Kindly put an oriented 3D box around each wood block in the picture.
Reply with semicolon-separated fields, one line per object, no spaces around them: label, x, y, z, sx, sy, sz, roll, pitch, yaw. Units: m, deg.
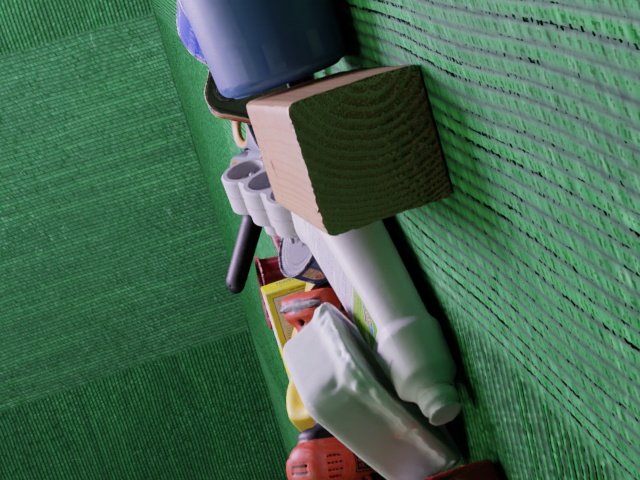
wood block;0.013;-0.070;0.770;0.206;0.090;0.091;-145;37;-76

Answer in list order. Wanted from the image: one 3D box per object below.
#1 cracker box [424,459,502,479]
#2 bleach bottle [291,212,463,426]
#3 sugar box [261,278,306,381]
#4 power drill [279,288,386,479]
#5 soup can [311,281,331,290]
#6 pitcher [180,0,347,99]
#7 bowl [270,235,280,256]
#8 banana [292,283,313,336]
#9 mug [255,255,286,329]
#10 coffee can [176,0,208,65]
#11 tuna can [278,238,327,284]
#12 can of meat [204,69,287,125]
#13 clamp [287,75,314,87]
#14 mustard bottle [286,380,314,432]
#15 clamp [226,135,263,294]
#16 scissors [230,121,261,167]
cracker box;0.121;0.276;0.857;0.214;0.072;0.164;99;151;-70
bleach bottle;0.049;0.047;0.880;0.102;0.068;0.251;78;168;-52
sugar box;0.000;0.126;1.251;0.048;0.093;0.176;-132;26;-73
power drill;0.032;0.140;1.007;0.184;0.057;0.187;6;-109;-52
soup can;0.021;0.092;1.129;0.102;0.068;0.068;84;165;-59
pitcher;-0.059;-0.238;0.808;0.149;0.145;0.243;-89;-20;-77
bowl;-0.035;-0.047;1.244;0.162;0.055;0.162;162;90;-82
banana;-0.009;0.038;1.179;0.037;0.069;0.198;-128;30;-60
mug;-0.031;0.056;1.316;0.117;0.081;0.093;141;117;-81
coffee can;-0.090;-0.232;1.047;0.140;0.102;0.103;165;87;-82
tuna can;-0.007;0.001;1.091;0.086;0.033;0.086;-41;40;46
can of meat;-0.064;-0.145;1.076;0.084;0.102;0.057;-169;90;-84
clamp;-0.007;-0.114;0.978;0.171;0.039;0.120;94;157;-69
mustard bottle;0.043;0.195;1.103;0.191;0.058;0.096;49;-141;-33
clamp;-0.069;-0.052;1.376;0.164;0.036;0.210;-33;-50;-57
scissors;-0.060;-0.104;1.138;0.202;0.016;0.096;163;100;-65
